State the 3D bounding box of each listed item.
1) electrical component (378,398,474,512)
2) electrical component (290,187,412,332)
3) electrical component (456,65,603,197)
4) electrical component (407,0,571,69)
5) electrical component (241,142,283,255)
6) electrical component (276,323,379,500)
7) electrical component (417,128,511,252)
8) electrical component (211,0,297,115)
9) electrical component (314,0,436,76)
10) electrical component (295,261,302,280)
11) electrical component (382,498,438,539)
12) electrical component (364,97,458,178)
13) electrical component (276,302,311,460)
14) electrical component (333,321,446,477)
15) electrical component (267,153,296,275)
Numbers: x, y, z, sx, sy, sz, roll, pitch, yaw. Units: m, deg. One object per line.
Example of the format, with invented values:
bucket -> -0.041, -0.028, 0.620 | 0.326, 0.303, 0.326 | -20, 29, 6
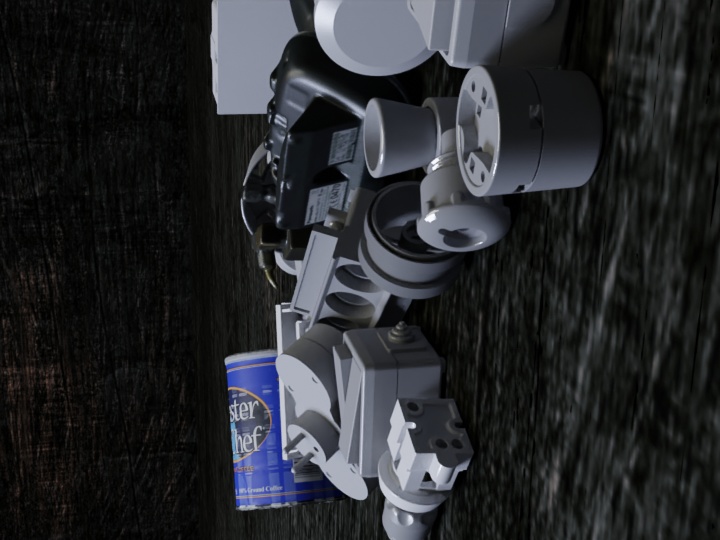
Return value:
electrical component -> 0.038, 0.113, 0.652 | 0.066, 0.048, 0.055 | -108, 27, -49
electrical component -> 0.000, 0.000, 0.747 | 0.121, 0.079, 0.063 | 111, 175, -61
electrical component -> 0.072, -0.060, 0.460 | 0.055, 0.047, 0.055 | 177, 90, -77
electrical component -> 0.054, -0.138, 0.493 | 0.096, 0.061, 0.061 | -111, 22, -55
electrical component -> -0.047, -0.065, 0.864 | 0.064, 0.099, 0.099 | -108, 19, -67
electrical component -> -0.026, 0.113, 0.765 | 0.052, 0.074, 0.138 | 15, 136, 44
electrical component -> 0.053, -0.044, 0.559 | 0.048, 0.048, 0.062 | 113, 159, -62
electrical component -> -0.073, -0.233, 0.924 | 0.060, 0.105, 0.186 | -117, 27, -61
electrical component -> 0.012, -0.159, 0.632 | 0.080, 0.080, 0.051 | 101, 166, -46
electrical component -> -0.030, -0.009, 0.931 | 0.063, 0.042, 0.081 | 114, 150, -56
electrical component -> 0.032, 0.166, 0.715 | 0.061, 0.035, 0.035 | 99, 162, -48
electrical component -> 0.034, -0.075, 0.606 | 0.045, 0.055, 0.045 | 177, 90, -77
electrical component -> -0.023, 0.086, 0.856 | 0.063, 0.079, 0.121 | 0, 93, 48
electrical component -> 0.016, 0.079, 0.702 | 0.061, 0.061, 0.096 | -125, 34, -67
electrical component -> -0.053, -0.066, 0.993 | 0.074, 0.052, 0.138 | 159, 107, -76
